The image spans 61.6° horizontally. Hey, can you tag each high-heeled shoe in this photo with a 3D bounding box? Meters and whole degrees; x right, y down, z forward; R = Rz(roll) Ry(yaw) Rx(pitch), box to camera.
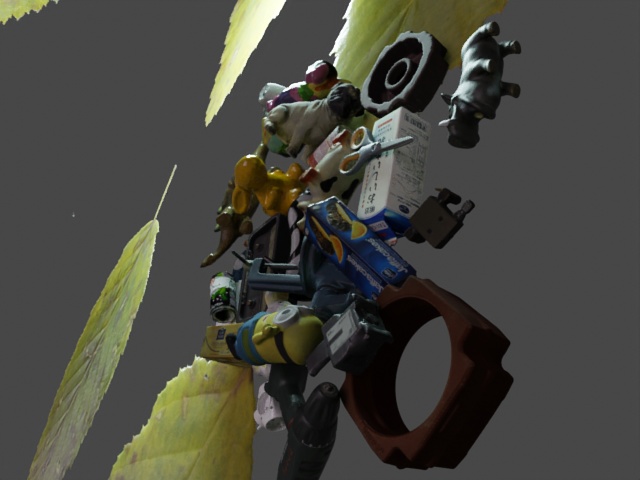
[{"bbox_3d":[-0.002,-0.003,1.029,0.145,0.086,0.249,30,75,26],"label":"high-heeled shoe"}]

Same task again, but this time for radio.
[{"bbox_3d":[-0.103,0.071,1.108,0.131,0.073,0.229,-29,45,45],"label":"radio"}]

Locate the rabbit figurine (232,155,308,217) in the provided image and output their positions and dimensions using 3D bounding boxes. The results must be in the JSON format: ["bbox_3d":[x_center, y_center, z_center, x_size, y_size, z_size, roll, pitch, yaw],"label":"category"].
[{"bbox_3d":[-0.121,-0.122,1.158,0.162,0.173,0.122,-15,57,33],"label":"rabbit figurine"}]

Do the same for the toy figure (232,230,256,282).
[{"bbox_3d":[-0.155,0.034,1.239,0.064,0.057,0.154,17,80,21],"label":"toy figure"}]

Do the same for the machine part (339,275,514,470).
[{"bbox_3d":[0.126,0.164,0.675,0.201,0.087,0.202,-61,32,9],"label":"machine part"}]

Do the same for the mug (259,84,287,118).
[{"bbox_3d":[-0.107,-0.348,1.379,0.110,0.107,0.081,-23,49,47],"label":"mug"}]

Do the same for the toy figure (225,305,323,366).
[{"bbox_3d":[-0.064,0.148,0.804,0.180,0.089,0.082,-25,19,43],"label":"toy figure"}]

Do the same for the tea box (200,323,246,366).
[{"bbox_3d":[-0.159,0.213,1.075,0.170,0.098,0.068,-16,57,51],"label":"tea box"}]

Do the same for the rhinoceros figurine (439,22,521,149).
[{"bbox_3d":[0.231,-0.227,0.797,0.112,0.073,0.190,-9,61,54],"label":"rhinoceros figurine"}]

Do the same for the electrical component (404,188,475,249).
[{"bbox_3d":[0.171,-0.032,0.786,0.078,0.045,0.102,44,112,29],"label":"electrical component"}]

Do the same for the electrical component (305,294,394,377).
[{"bbox_3d":[0.035,0.137,0.704,0.119,0.047,0.075,-54,32,21],"label":"electrical component"}]

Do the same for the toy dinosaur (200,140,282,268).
[{"bbox_3d":[-0.181,-0.130,1.328,0.198,0.105,0.471,-24,37,63],"label":"toy dinosaur"}]

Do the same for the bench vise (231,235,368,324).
[{"bbox_3d":[-0.026,0.068,0.901,0.241,0.128,0.223,2,58,20],"label":"bench vise"}]

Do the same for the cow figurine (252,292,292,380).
[{"bbox_3d":[-0.067,0.169,0.952,0.098,0.068,0.167,15,105,49],"label":"cow figurine"}]

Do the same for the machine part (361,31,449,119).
[{"bbox_3d":[0.154,-0.295,0.983,0.179,0.056,0.179,-35,42,39],"label":"machine part"}]

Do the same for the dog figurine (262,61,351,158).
[{"bbox_3d":[-0.031,-0.308,1.236,0.219,0.108,0.191,-28,46,43],"label":"dog figurine"}]

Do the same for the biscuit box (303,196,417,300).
[{"bbox_3d":[0.057,0.017,0.820,0.203,0.059,0.062,44,140,33],"label":"biscuit box"}]

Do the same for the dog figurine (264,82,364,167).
[{"bbox_3d":[-0.014,-0.273,1.135,0.190,0.121,0.172,-47,74,12],"label":"dog figurine"}]

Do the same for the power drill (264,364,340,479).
[{"bbox_3d":[-0.026,0.251,0.817,0.207,0.086,0.231,-125,42,-56],"label":"power drill"}]

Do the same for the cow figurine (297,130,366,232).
[{"bbox_3d":[0.027,-0.091,0.989,0.195,0.127,0.085,-52,6,-7],"label":"cow figurine"}]
